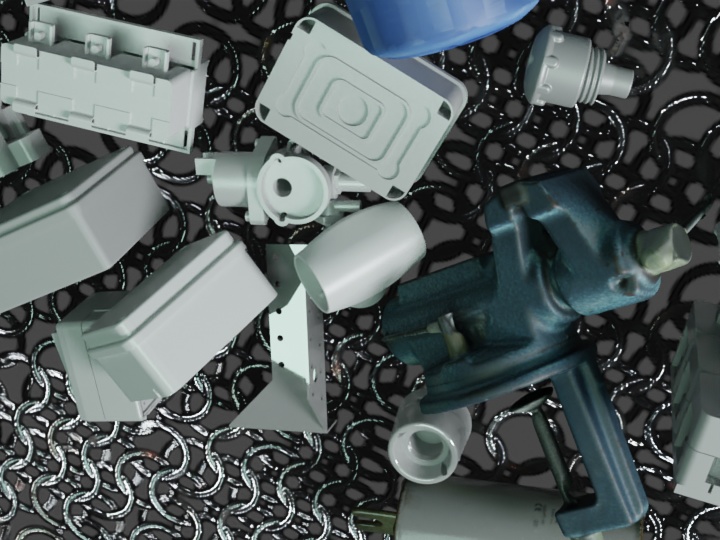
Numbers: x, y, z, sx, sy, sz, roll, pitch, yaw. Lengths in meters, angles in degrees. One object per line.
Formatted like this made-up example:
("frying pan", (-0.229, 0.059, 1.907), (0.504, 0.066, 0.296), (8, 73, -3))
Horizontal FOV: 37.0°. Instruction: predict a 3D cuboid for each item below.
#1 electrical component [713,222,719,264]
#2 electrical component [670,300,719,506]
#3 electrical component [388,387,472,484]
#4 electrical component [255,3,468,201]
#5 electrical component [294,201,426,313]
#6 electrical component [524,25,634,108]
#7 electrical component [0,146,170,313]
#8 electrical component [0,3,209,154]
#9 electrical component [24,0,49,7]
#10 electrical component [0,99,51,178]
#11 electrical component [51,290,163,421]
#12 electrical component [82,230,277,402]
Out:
("electrical component", (0.269, -0.004, 0.646), (0.096, 0.061, 0.061), (43, 116, -5))
("electrical component", (0.239, 0.078, 0.640), (0.089, 0.150, 0.061), (16, 116, 8))
("electrical component", (0.049, 0.119, 0.766), (0.055, 0.047, 0.055), (6, 114, 13))
("electrical component", (0.002, -0.107, 0.677), (0.113, 0.057, 0.078), (32, 117, 0))
("electrical component", (0.000, 0.000, 0.721), (0.043, 0.077, 0.079), (52, 162, 24))
("electrical component", (0.132, -0.118, 0.646), (0.062, 0.048, 0.048), (13, 115, 2))
("electrical component", (-0.203, -0.028, 0.738), (0.109, 0.108, 0.056), (-20, 109, 22))
("electrical component", (-0.170, -0.124, 0.713), (0.121, 0.063, 0.078), (14, 115, 9))
("electrical component", (-0.188, -0.197, 0.682), (0.064, 0.081, 0.042), (-20, 109, -8))
("electrical component", (-0.266, -0.094, 0.756), (0.078, 0.058, 0.057), (-17, 110, 21))
("electrical component", (-0.182, 0.069, 0.799), (0.061, 0.061, 0.096), (-3, 111, 16))
("electrical component", (-0.123, 0.030, 0.730), (0.078, 0.113, 0.057), (-15, 115, 54))
